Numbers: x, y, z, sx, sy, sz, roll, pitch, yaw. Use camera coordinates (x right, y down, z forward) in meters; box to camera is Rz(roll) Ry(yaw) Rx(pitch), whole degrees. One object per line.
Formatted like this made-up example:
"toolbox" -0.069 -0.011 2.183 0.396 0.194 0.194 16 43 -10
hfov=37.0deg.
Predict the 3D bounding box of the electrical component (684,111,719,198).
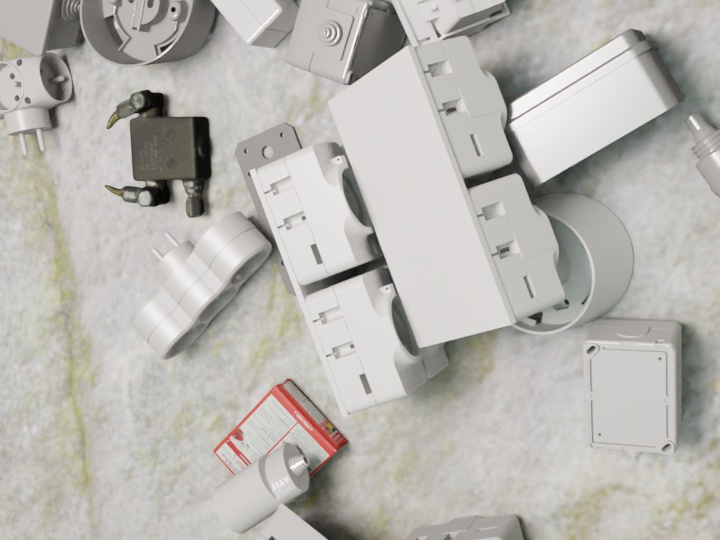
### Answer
"electrical component" 0.241 -0.079 0.725 0.035 0.035 0.061 -37 82 22

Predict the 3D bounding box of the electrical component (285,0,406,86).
"electrical component" -0.013 -0.171 0.778 0.061 0.096 0.061 24 106 21

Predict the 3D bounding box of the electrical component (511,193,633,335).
"electrical component" 0.138 -0.003 0.775 0.099 0.064 0.099 9 107 33

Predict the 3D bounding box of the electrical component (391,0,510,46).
"electrical component" 0.052 -0.226 0.755 0.079 0.063 0.121 -24 88 -18

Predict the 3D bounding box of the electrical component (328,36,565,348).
"electrical component" 0.059 -0.051 0.731 0.105 0.060 0.186 -22 88 57

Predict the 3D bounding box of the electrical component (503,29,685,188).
"electrical component" 0.156 -0.110 0.731 0.113 0.078 0.057 -30 89 23

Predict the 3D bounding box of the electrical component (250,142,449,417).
"electrical component" 0.000 0.000 0.794 0.060 0.105 0.186 -21 90 23

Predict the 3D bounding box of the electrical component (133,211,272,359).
"electrical component" -0.141 0.002 0.879 0.073 0.052 0.138 46 112 10

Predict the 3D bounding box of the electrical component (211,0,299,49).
"electrical component" -0.070 -0.220 0.821 0.077 0.047 0.065 -41 83 20

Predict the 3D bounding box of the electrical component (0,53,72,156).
"electrical component" -0.287 -0.138 0.920 0.077 0.044 0.079 -10 94 23

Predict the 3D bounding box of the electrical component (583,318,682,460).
"electrical component" 0.194 0.085 0.758 0.062 0.061 0.096 1 107 21

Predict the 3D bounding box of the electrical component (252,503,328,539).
"electrical component" -0.008 0.273 0.831 0.186 0.105 0.060 36 67 13

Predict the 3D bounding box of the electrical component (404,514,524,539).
"electrical component" 0.079 0.222 0.823 0.089 0.056 0.050 -14 93 23

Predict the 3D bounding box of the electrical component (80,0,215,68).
"electrical component" -0.167 -0.209 0.851 0.099 0.064 0.099 3 99 22

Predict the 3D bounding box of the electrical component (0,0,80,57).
"electrical component" -0.270 -0.234 0.878 0.100 0.048 0.099 29 117 15

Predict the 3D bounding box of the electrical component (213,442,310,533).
"electrical component" -0.072 0.169 0.849 0.081 0.043 0.043 -36 84 20
